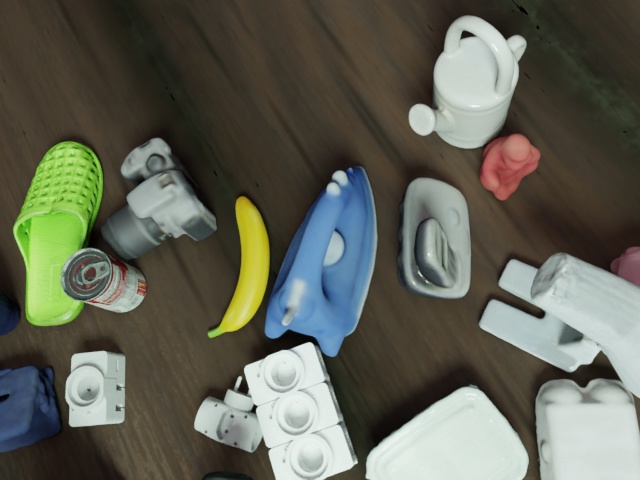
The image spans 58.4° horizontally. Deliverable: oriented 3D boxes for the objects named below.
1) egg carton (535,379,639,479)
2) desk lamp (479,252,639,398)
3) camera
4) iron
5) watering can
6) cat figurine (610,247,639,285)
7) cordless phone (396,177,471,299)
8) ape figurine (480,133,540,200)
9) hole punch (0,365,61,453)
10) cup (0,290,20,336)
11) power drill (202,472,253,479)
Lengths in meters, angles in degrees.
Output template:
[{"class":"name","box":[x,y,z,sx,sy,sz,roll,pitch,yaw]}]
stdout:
[{"class":"egg carton","box":[0.294,0.229,0.628,0.107,0.069,0.150,-4,74,8]},{"class":"desk lamp","box":[0.285,0.085,0.594,0.203,0.214,0.118,25,80,15]},{"class":"camera","box":[-0.234,-0.048,0.774,0.137,0.101,0.143,-34,72,-1]},{"class":"iron","box":[0.006,0.003,0.700,0.118,0.141,0.258,14,77,13]},{"class":"watering can","box":[0.185,-0.190,0.698,0.100,0.194,0.173,25,80,15]},{"class":"cat figurine","box":[0.386,0.031,0.643,0.127,0.118,0.067,-20,72,3]},{"class":"cordless phone","box":[0.133,-0.013,0.661,0.094,0.185,0.147,-3,74,9]},{"class":"ape figurine","box":[0.239,-0.102,0.718,0.077,0.092,0.076,-12,73,6]},{"class":"hole punch","box":[-0.405,0.216,0.733,0.108,0.091,0.101,-20,72,3]},{"class":"cup","box":[-0.464,0.090,0.776,0.092,0.095,0.117,-40,72,-3]},{"class":"power drill","box":[-0.092,0.354,0.582,0.075,0.208,0.230,1,75,10]}]
